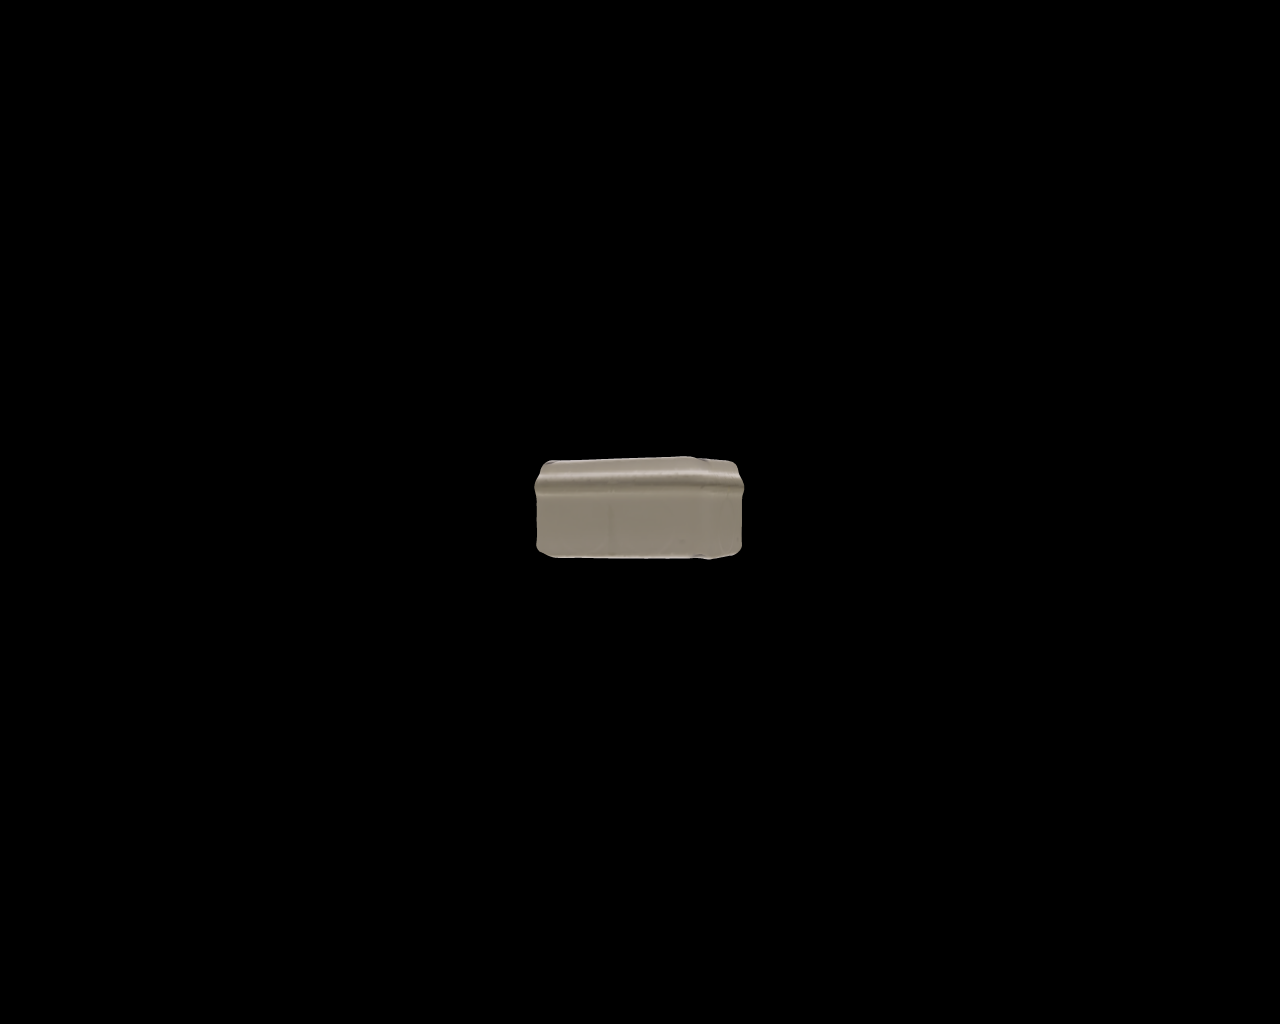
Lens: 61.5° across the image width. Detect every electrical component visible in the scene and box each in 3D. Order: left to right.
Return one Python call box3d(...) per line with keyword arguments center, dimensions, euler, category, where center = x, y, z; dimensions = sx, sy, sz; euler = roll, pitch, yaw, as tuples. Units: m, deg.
box3d(center=(0.001, -0.003, 0.650), dimensions=(0.113, 0.057, 0.078), euler=(0, 0, 21), category="electrical component")
